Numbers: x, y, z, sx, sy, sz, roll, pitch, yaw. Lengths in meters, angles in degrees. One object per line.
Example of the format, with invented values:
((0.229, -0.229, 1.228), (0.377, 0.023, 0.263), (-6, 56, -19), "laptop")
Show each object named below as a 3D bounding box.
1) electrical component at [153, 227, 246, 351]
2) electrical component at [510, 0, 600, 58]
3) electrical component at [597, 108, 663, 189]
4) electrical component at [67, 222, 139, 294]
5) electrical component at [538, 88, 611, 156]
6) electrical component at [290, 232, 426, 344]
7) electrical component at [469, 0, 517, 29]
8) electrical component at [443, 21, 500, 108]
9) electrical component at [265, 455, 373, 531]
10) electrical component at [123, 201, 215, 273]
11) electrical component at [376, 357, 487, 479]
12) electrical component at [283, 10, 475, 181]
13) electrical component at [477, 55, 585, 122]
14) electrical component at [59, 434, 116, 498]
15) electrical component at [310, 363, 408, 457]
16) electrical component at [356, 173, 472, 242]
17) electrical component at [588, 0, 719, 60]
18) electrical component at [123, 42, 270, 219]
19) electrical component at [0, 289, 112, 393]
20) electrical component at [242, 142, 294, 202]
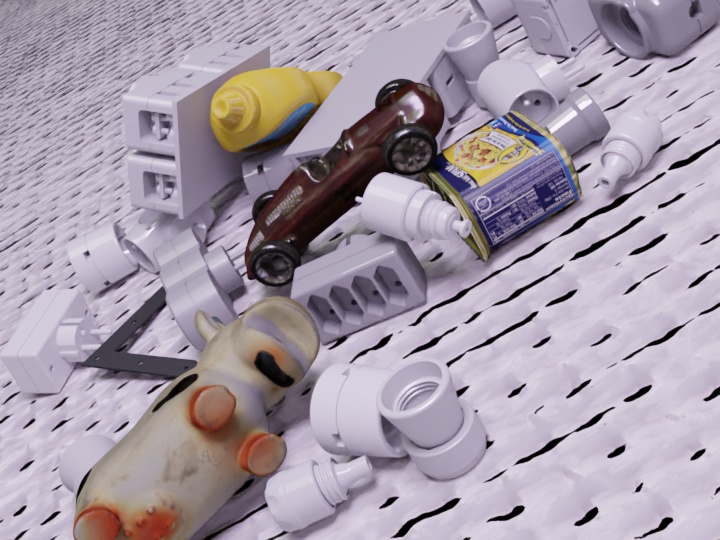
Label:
((-0.118, 0.005, 0.868), (0.074, 0.052, 0.138), (-31, 30, -2), "electrical component")
((0.186, -0.237, 0.930), (0.096, 0.061, 0.061), (-40, 30, -13), "electrical component")
((0.180, -0.079, 0.729), (0.035, 0.035, 0.061), (5, 49, 47), "electrical component")
((-0.240, -0.013, 1.010), (0.047, 0.055, 0.055), (-27, 30, 3), "electrical component")
((0.153, -0.104, 0.787), (0.046, 0.040, 0.040), (-36, 29, 6), "electrical component")
((0.000, 0.000, 0.769), (0.083, 0.047, 0.075), (-24, 29, 18), "electrical component")
((0.149, -0.270, 1.031), (0.081, 0.043, 0.043), (-32, 30, 2), "electrical component")
((0.103, -0.170, 0.905), (0.044, 0.065, 0.044), (-23, 31, 15), "electrical component")
((-0.022, 0.124, 0.618), (0.061, 0.035, 0.035), (-26, 30, 7), "electrical component")
((-0.166, -0.036, 0.982), (0.077, 0.044, 0.079), (-46, 29, -22), "electrical component")
((0.041, 0.083, 0.598), (0.045, 0.055, 0.045), (-24, 31, 15), "electrical component")
((0.030, -0.140, 0.934), (0.105, 0.060, 0.186), (-5, 40, 39), "electrical component")
((0.140, -0.145, 0.853), (0.079, 0.043, 0.077), (-30, 30, 4), "electrical component")
((-0.174, 0.141, 0.727), (0.045, 0.045, 0.055), (-42, 31, -16), "electrical component")
((0.006, 0.083, 0.634), (0.047, 0.055, 0.055), (-1, 42, 38), "electrical component")
((0.037, -0.038, 0.713), (0.078, 0.040, 0.040), (20, 55, 29), "electrical component")
((0.229, -0.207, 0.851), (0.059, 0.053, 0.095), (-38, 30, -9), "electrical component")
((-0.148, -0.135, 0.989), (0.060, 0.105, 0.186), (11, 29, 17), "electrical component")
((-0.248, 0.060, 0.918), (0.076, 0.047, 0.083), (-2, 40, 20), "electrical component")
((-0.071, -0.082, 0.953), (0.047, 0.055, 0.055), (-19, 32, 16), "electrical component")
